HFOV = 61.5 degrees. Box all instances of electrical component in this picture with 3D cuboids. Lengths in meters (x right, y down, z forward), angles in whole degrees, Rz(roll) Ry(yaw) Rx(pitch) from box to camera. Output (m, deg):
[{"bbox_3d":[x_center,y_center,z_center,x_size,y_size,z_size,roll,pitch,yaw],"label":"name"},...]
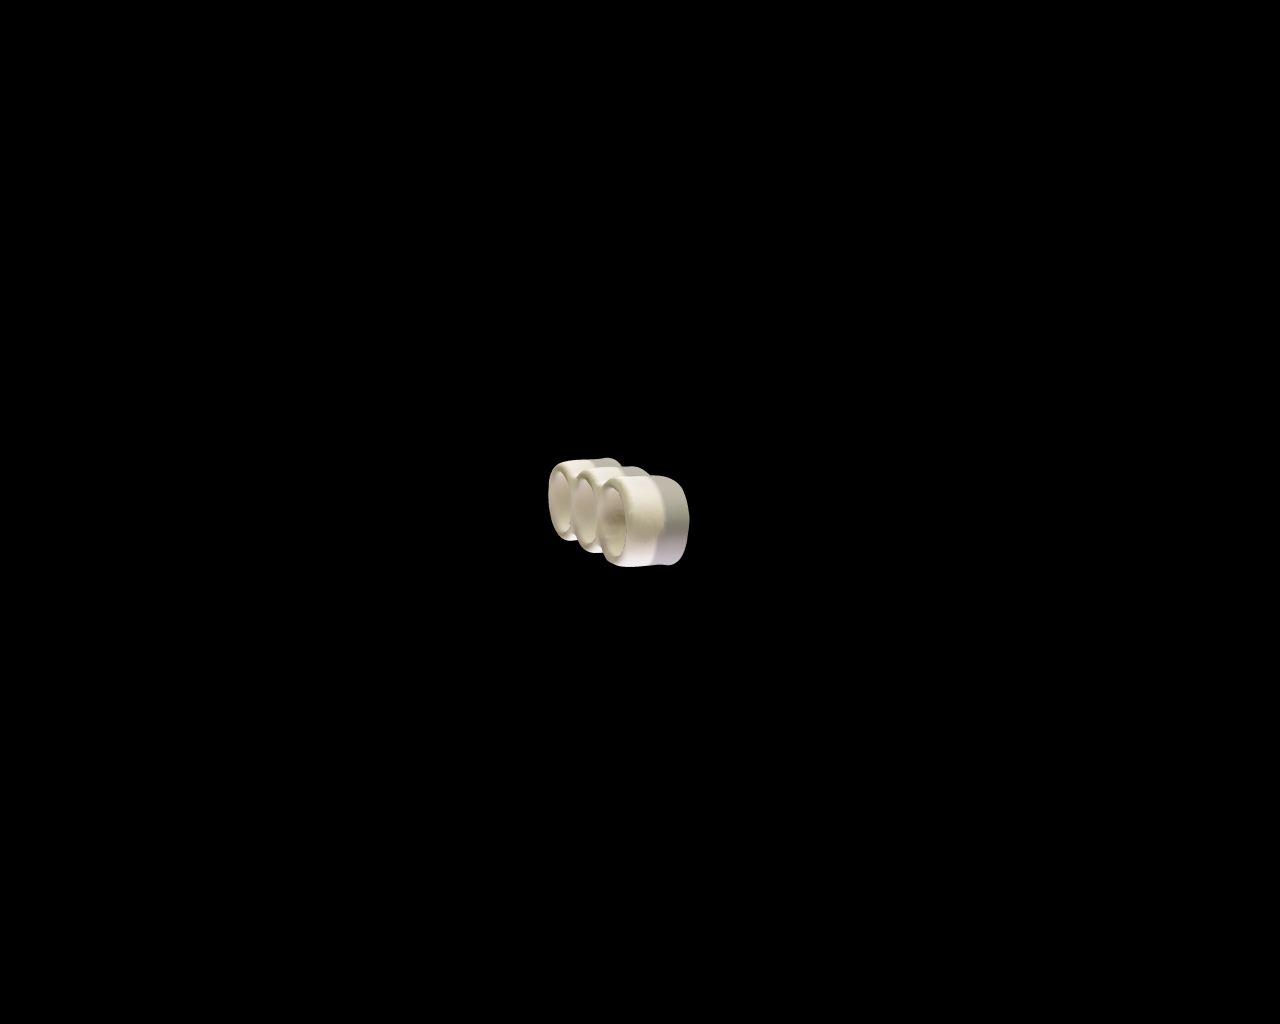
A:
[{"bbox_3d":[0.001,-0.003,0.650,0.074,0.052,0.138,-4,10,-23],"label":"electrical component"}]
